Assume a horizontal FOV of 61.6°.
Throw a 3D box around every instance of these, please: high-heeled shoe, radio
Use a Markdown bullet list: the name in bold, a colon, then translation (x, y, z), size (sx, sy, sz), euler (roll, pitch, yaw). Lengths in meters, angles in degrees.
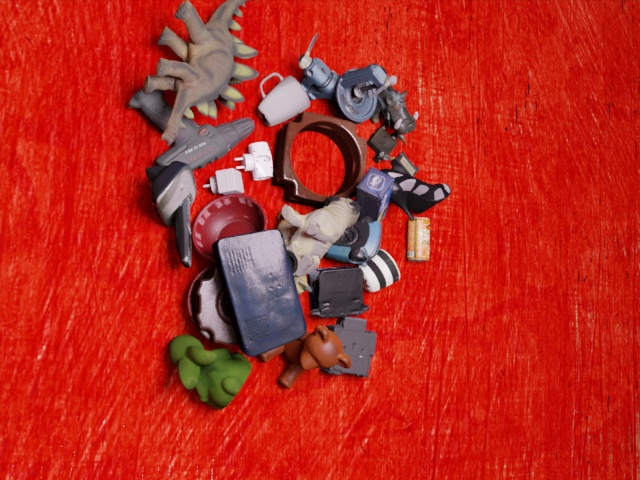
- **high-heeled shoe**: translation (0.229, -0.136, 1.309), size (0.249, 0.086, 0.145), euler (-33, 91, -49)
- **radio**: translation (-0.115, 0.096, 1.036), size (0.131, 0.073, 0.229), euler (-16, 93, -17)

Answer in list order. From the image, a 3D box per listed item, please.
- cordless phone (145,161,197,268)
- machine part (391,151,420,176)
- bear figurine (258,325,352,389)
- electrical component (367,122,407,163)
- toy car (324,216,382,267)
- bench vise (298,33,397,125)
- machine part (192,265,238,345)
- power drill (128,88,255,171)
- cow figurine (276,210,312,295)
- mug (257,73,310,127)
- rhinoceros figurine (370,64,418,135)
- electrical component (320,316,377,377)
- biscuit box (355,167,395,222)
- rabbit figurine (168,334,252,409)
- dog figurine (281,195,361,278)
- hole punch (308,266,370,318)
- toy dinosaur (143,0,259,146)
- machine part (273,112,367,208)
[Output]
- **cordless phone**: translation (-0.282, -0.046, 1.052), size (0.089, 0.146, 0.184), euler (-9, 69, -10)
- **machine part**: translation (0.189, -0.150, 1.331), size (0.084, 0.039, 0.139), euler (45, 69, -22)
- **bear figurine**: translation (-0.031, 0.241, 1.116), size (0.132, 0.196, 0.120), euler (-41, 104, -19)
- **electrical component**: translation (0.164, -0.238, 1.323), size (0.078, 0.045, 0.102), euler (48, 70, -13)
- **toy car**: translation (0.069, 0.012, 1.224), size (0.102, 0.162, 0.109), euler (55, 43, -52)
- **bench vise**: translation (0.066, -0.350, 1.201), size (0.223, 0.241, 0.129), euler (49, 65, -28)
- **machine part**: translation (-0.171, 0.128, 1.084), size (0.179, 0.056, 0.179), euler (2, 85, -21)
- **power drill**: translation (-0.279, -0.251, 1.132), size (0.232, 0.086, 0.207), euler (-44, 108, -20)
- **cow figurine**: translation (-0.064, 0.039, 1.186), size (0.127, 0.085, 0.195), euler (25, 73, -15)
- **mug**: translation (-0.095, -0.314, 1.207), size (0.107, 0.081, 0.109), euler (-41, 102, -12)
- **rhinoceros figurine**: translation (0.167, -0.335, 1.290), size (0.073, 0.112, 0.190), euler (-23, 78, -25)
- **electrical component**: translation (0.066, 0.243, 1.232), size (0.115, 0.058, 0.134), euler (11, 81, -23)
- **biscuit box**: translation (0.118, -0.085, 1.203), size (0.063, 0.202, 0.059), euler (29, 73, 11)
- **rabbit figurine**: translation (-0.236, 0.257, 1.069), size (0.170, 0.159, 0.121), euler (35, 83, 0)
- **dog figurine**: translation (0.001, -0.003, 1.136), size (0.121, 0.172, 0.190), euler (43, 31, 25)
- **hole punch**: translation (0.034, 0.114, 1.219), size (0.142, 0.092, 0.115), euler (-2, 97, -23)
- **toy dinosaur**: translation (-0.228, -0.379, 1.104), size (0.198, 0.105, 0.471), euler (30, 59, -33)
- **machine part**: translation (-0.001, -0.178, 1.229), size (0.201, 0.087, 0.201), euler (8, 81, -22)
